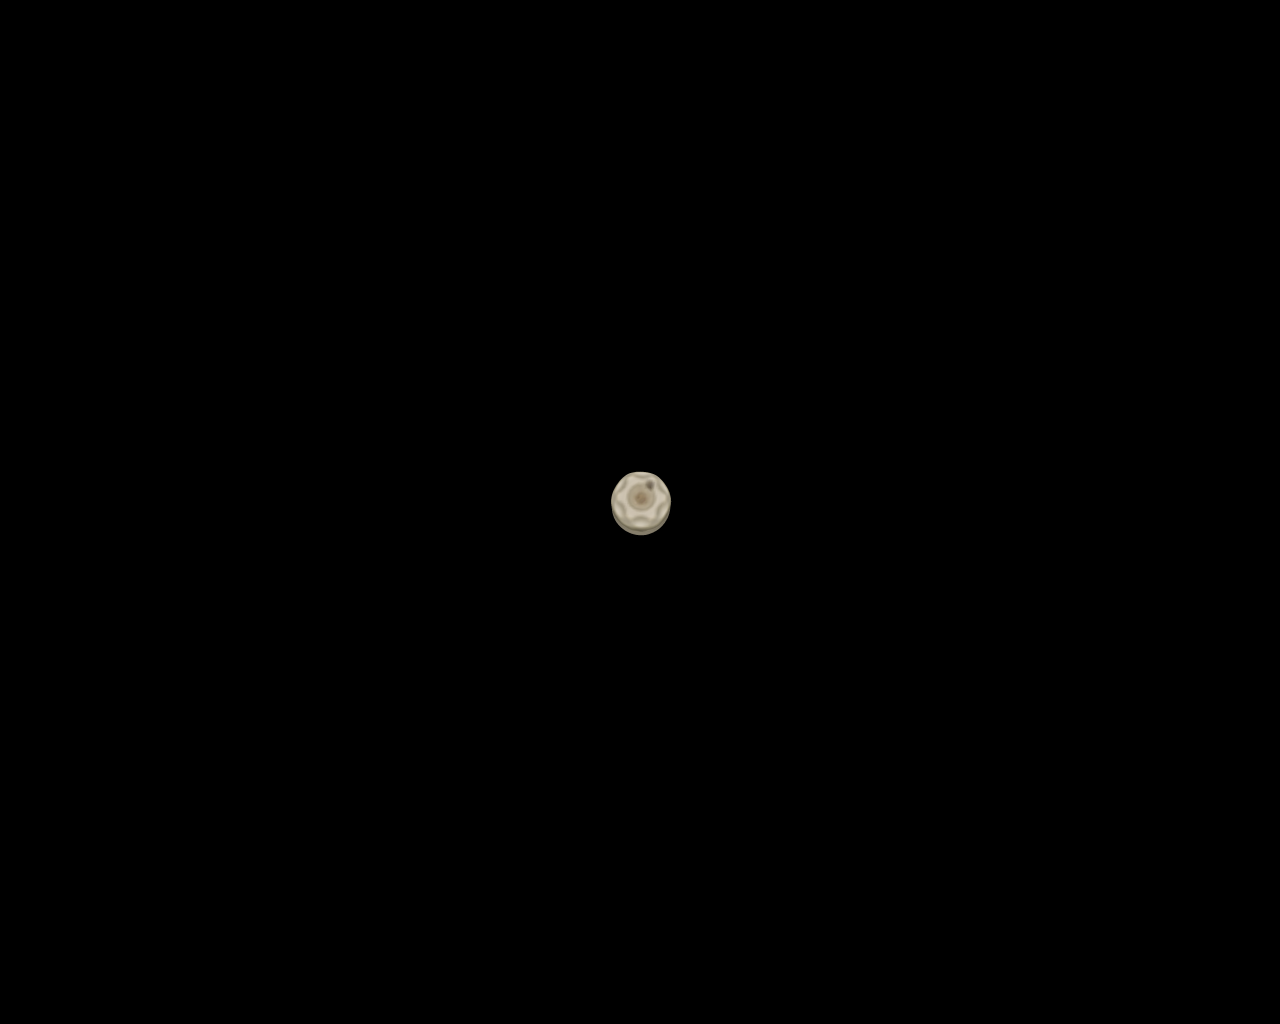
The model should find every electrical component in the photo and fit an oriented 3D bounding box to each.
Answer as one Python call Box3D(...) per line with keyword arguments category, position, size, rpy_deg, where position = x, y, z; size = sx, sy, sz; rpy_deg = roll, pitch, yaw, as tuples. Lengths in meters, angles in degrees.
Box3D(category="electrical component", position=(0.001, -0.003, 0.650), size=(0.035, 0.035, 0.061), rpy_deg=(0, -12, 0))
